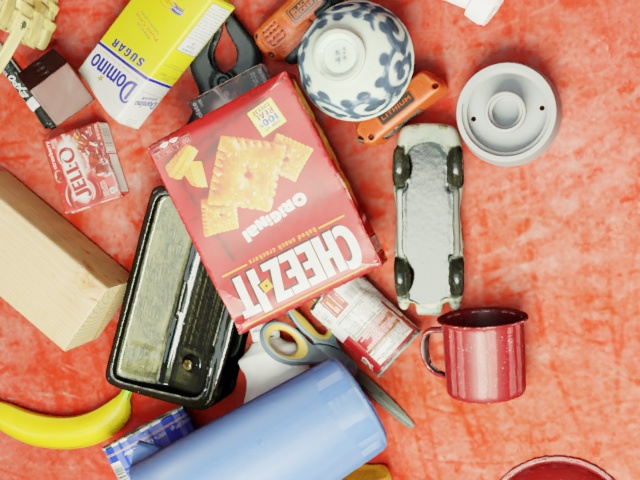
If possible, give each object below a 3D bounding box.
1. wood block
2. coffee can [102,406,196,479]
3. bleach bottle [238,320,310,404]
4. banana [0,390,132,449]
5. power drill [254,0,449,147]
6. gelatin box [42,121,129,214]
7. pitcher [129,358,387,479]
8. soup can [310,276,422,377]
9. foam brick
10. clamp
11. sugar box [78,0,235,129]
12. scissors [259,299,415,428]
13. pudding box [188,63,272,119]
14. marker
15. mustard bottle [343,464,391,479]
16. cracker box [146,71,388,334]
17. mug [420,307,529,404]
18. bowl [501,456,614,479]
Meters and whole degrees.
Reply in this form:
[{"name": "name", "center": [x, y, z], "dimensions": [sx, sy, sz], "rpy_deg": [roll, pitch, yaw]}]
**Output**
[{"name": "wood block", "center": [-0.321, 0.019, 1.199], "dimensions": [0.206, 0.090, 0.091], "rpy_deg": [38, 102, 8]}, {"name": "coffee can", "center": [-0.162, 0.266, 1.172], "dimensions": [0.103, 0.102, 0.140], "rpy_deg": [-29, 87, 14]}, {"name": "bleach bottle", "center": [-0.047, 0.214, 1.161], "dimensions": [0.102, 0.068, 0.251], "rpy_deg": [-11, 90, 8]}, {"name": "banana", "center": [-0.298, 0.209, 1.237], "dimensions": [0.198, 0.037, 0.069], "rpy_deg": [-10, 74, 13]}, {"name": "power drill", "center": [0.048, -0.207, 1.111], "dimensions": [0.185, 0.057, 0.188], "rpy_deg": [-40, 82, 17]}, {"name": "gelatin box", "center": [-0.265, -0.081, 1.208], "dimensions": [0.073, 0.030, 0.089], "rpy_deg": [-17, 90, 14]}, {"name": "pitcher", "center": [-0.053, 0.231, 1.063], "dimensions": [0.242, 0.145, 0.149], "rpy_deg": [-31, 116, -7]}, {"name": "soup can", "center": [0.048, 0.085, 1.126], "dimensions": [0.102, 0.068, 0.068], "rpy_deg": [43, 102, 8]}, {"name": "foam brick", "center": [-0.291, -0.168, 1.171], "dimensions": [0.053, 0.078, 0.051], "rpy_deg": [-38, 123, -9]}, {"name": "clamp", "center": [-0.091, -0.164, 1.157], "dimensions": [0.120, 0.039, 0.171], "rpy_deg": [6, 98, 2]}, {"name": "sugar box", "center": [-0.179, -0.216, 1.149], "dimensions": [0.176, 0.048, 0.093], "rpy_deg": [-47, 61, 16]}, {"name": "scissors", "center": [0.011, 0.141, 1.140], "dimensions": [0.202, 0.096, 0.016], "rpy_deg": [55, 149, 6]}, {"name": "pudding box", "center": [-0.072, -0.117, 1.123], "dimensions": [0.090, 0.039, 0.113], "rpy_deg": [-26, 95, 11]}, {"name": "marker", "center": [-0.341, -0.176, 1.225], "dimensions": [0.020, 0.020, 0.121], "rpy_deg": [-39, 85, 13]}, {"name": "mustard bottle", "center": [0.048, 0.341, 1.130], "dimensions": [0.058, 0.096, 0.191], "rpy_deg": [-1, 94, 12]}, {"name": "cracker box", "center": [-0.053, -0.036, 1.068], "dimensions": [0.164, 0.072, 0.214], "rpy_deg": [-27, 89, 10]}, {"name": "mug", "center": [0.157, 0.118, 1.095], "dimensions": [0.117, 0.093, 0.081], "rpy_deg": [0, 99, 27]}, {"name": "bowl", "center": [0.247, 0.309, 1.101], "dimensions": [0.162, 0.055, 0.162], "rpy_deg": [1, 95, 14]}]
